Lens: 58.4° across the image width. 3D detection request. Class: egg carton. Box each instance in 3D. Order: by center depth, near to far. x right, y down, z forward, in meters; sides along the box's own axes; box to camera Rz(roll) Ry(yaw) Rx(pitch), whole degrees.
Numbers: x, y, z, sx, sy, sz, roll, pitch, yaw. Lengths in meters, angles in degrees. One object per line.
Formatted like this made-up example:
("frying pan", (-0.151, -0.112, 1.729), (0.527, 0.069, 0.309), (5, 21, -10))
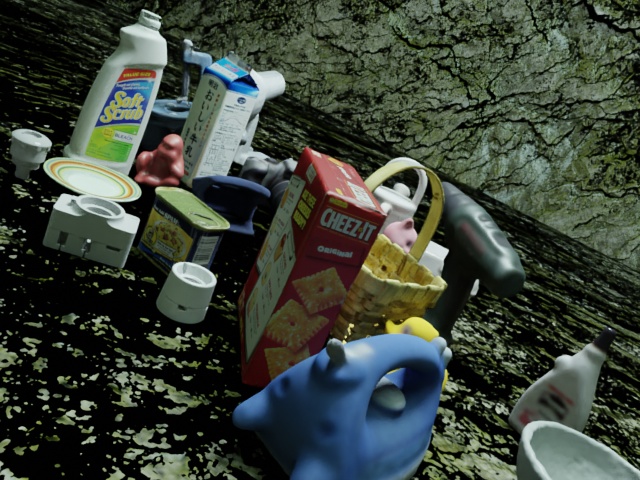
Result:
("egg carton", (0.229, 0.058, 1.089), (0.150, 0.069, 0.107), (27, 18, 4))

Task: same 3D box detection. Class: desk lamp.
("desk lamp", (-0.163, -0.280, 1.270), (0.117, 0.213, 0.204), (31, 19, 18))

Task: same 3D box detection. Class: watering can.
("watering can", (0.138, -0.072, 1.125), (0.101, 0.194, 0.172), (22, 18, -11))

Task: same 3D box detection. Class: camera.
("camera", (-0.073, -0.095, 1.059), (0.143, 0.101, 0.136), (19, 19, -20))

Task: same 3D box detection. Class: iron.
("iron", (0.057, 0.138, 0.520), (0.259, 0.141, 0.118), (4, 28, -49))

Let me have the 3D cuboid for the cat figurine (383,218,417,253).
("cat figurine", (0.119, 0.005, 1.009), (0.128, 0.117, 0.067), (13, 22, -35))

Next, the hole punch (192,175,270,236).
("hole punch", (-0.148, -0.071, 0.907), (0.109, 0.091, 0.100), (13, 22, -34))

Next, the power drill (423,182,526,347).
("power drill", (0.197, 0.043, 0.864), (0.076, 0.208, 0.229), (14, 21, -32))

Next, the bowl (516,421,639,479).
("bowl", (0.256, 0.260, 0.555), (0.167, 0.074, 0.167), (23, 18, -8))

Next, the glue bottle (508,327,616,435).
("glue bottle", (0.302, 0.176, 0.690), (0.078, 0.173, 0.037), (38, 22, 33))

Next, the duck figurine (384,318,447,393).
("duck figurine", (0.111, 0.137, 0.687), (0.104, 0.086, 0.077), (27, 18, 5))

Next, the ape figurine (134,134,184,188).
("ape figurine", (-0.251, -0.129, 0.931), (0.077, 0.092, 0.076), (31, 19, 17))

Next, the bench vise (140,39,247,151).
("bench vise", (-0.235, -0.256, 1.098), (0.208, 0.219, 0.121), (9, 24, -42))
